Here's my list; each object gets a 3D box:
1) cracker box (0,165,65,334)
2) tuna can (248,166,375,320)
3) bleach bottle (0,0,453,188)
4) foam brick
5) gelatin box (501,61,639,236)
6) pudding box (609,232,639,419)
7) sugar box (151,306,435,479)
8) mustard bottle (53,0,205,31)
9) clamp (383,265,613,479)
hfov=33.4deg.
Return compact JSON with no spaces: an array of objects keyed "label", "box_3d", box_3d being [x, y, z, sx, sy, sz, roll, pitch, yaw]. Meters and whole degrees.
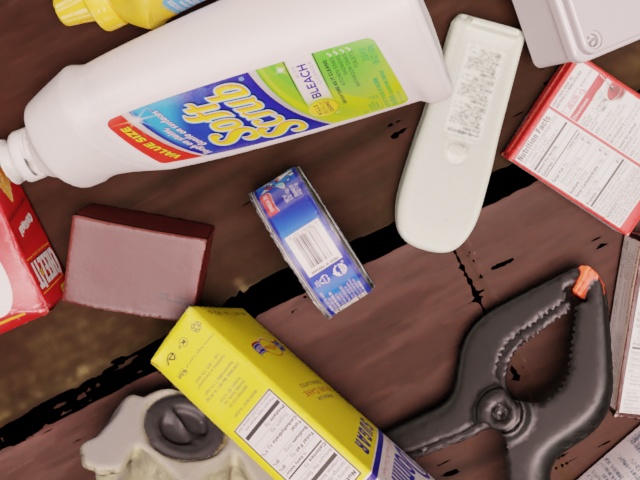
[{"label":"cracker box","box_3d":[-0.264,-0.028,0.602,0.164,0.072,0.213,-23,100,3]},{"label":"tuna can","box_3d":[-0.004,0.001,0.609,0.034,0.086,0.086,-32,99,2]},{"label":"bleach bottle","box_3d":[-0.059,-0.082,0.596,0.251,0.102,0.068,-19,59,12]},{"label":"foam brick","box_3d":[-0.106,0.013,0.625,0.078,0.051,0.053,11,100,-4]},{"label":"gelatin box","box_3d":[0.164,-0.057,0.633,0.089,0.030,0.073,32,97,-4]},{"label":"pudding box","box_3d":[0.225,0.055,0.650,0.090,0.039,0.113,7,97,-2]},{"label":"sugar box","box_3d":[-0.006,0.107,0.595,0.176,0.093,0.048,38,96,14]},{"label":"mustard bottle","box_3d":[-0.056,-0.159,0.573,0.192,0.096,0.058,-21,97,11]},{"label":"clamp","box_3d":[0.101,0.106,0.638,0.165,0.036,0.210,23,85,26]}]
